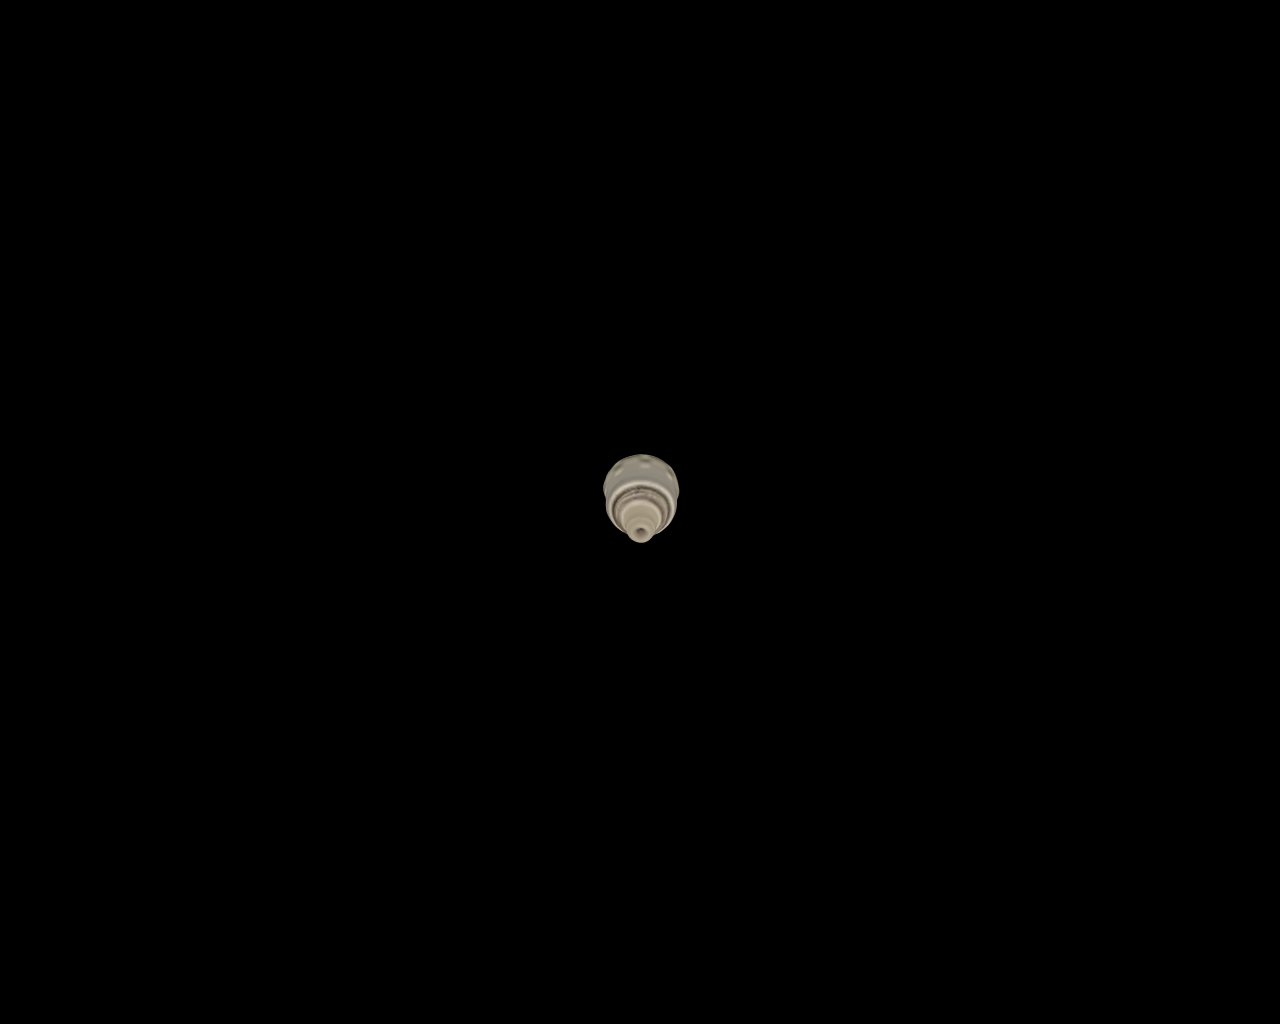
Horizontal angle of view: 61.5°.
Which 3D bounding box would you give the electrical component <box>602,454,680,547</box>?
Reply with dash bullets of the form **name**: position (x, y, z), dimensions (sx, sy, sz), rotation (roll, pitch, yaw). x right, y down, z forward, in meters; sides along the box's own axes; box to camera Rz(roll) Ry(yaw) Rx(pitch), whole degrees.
- **electrical component**: position (0.001, -0.003, 0.650), dimensions (0.048, 0.048, 0.062), rotation (0, 31, 0)
